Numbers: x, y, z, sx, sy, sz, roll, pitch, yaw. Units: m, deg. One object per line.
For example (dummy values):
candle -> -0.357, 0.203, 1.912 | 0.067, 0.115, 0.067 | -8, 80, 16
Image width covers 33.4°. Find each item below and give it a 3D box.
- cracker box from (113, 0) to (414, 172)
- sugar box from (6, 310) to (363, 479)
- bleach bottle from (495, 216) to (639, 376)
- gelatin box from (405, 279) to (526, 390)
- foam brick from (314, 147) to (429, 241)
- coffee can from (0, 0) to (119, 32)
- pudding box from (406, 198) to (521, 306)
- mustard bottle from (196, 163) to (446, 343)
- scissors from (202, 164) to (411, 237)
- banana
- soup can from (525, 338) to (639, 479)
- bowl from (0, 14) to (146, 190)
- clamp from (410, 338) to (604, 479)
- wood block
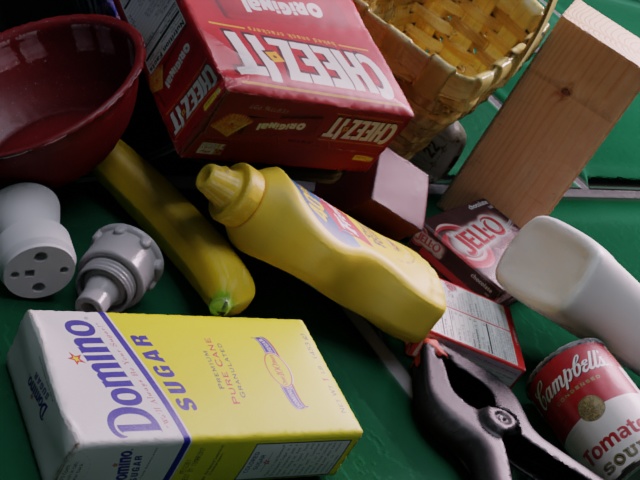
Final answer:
cracker box -> -0.050, -0.153, 0.737 | 0.163, 0.072, 0.214 | 1, 53, -41
sugar box -> -0.071, 0.085, 0.581 | 0.175, 0.048, 0.093 | 7, 37, -38
bleach bottle -> 0.255, 0.078, 0.845 | 0.250, 0.068, 0.103 | 34, 3, -29
gelatin box -> 0.103, 0.067, 0.788 | 0.089, 0.030, 0.073 | 22, 32, -16
foam brick -> 0.036, -0.028, 0.801 | 0.053, 0.078, 0.051 | 31, 55, -29
coffee can -> -0.193, -0.194, 0.841 | 0.103, 0.103, 0.140 | 30, 29, -1
pudding box -> 0.135, 0.013, 0.892 | 0.090, 0.039, 0.113 | 43, 32, 20
mustard bottle -> -0.004, 0.000, 0.710 | 0.191, 0.058, 0.096 | 30, 14, -35
scissors -> -0.013, -0.034, 0.852 | 0.201, 0.016, 0.096 | 0, 41, -43
banana -> -0.096, -0.011, 0.697 | 0.198, 0.037, 0.069 | 45, -6, 33
soup can -> 0.198, 0.128, 0.742 | 0.068, 0.069, 0.102 | 7, 37, -36
bowl -> -0.180, -0.078, 0.677 | 0.162, 0.055, 0.162 | -10, 41, 8
clamp -> 0.122, 0.132, 0.696 | 0.120, 0.039, 0.171 | 11, 35, -35
wood block -> 0.203, -0.097, 0.955 | 0.091, 0.206, 0.090 | 35, 30, 6
